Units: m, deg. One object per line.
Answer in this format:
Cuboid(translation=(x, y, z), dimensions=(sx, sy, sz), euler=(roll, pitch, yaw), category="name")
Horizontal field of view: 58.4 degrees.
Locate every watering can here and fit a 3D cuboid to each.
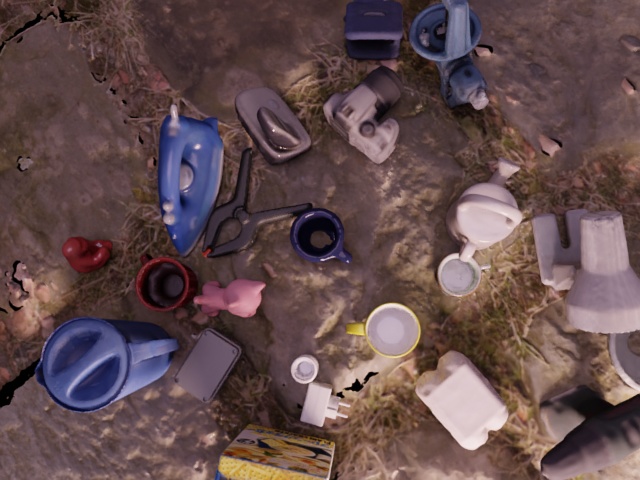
Cuboid(translation=(0.269, -0.050, 0.932), dimensions=(0.101, 0.194, 0.173), euler=(3, 84, 4), category="watering can")

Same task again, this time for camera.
Cuboid(translation=(0.095, -0.233, 1.011), dimensions=(0.143, 0.101, 0.137), euler=(43, 88, 7), category="camera")

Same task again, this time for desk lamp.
Cuboid(translation=(0.422, 0.040, 0.903), dimensions=(0.118, 0.213, 0.203), euler=(-9, 83, 3), category="desk lamp")

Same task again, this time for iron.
Cuboid(translation=(-0.244, -0.103, 0.997), dimensions=(0.118, 0.141, 0.258), euler=(3, 84, 4), category="iron")

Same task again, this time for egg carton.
Cuboid(translation=(0.239, 0.267, 0.962), dimensions=(0.107, 0.069, 0.150), euler=(-42, 83, -1), category="egg carton")

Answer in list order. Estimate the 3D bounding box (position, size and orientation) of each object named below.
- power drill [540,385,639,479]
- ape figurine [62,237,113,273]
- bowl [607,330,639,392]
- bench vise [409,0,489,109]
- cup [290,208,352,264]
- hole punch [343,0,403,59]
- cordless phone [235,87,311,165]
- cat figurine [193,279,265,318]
Cuboid(translation=(0.418, 0.287, 0.878), dimensions=(0.229, 0.208, 0.075), euler=(-25, 82, 1), category="power drill")
Cuboid(translation=(-0.424, 0.020, 1.020), dimensions=(0.077, 0.092, 0.076), euler=(39, 87, 7), category="ape figurine")
Cuboid(translation=(0.550, 0.173, 0.950), dimensions=(0.167, 0.075, 0.167), euler=(0, 84, 4), category="bowl")
Cuboid(translation=(0.236, -0.331, 0.953), dimensions=(0.121, 0.220, 0.207), euler=(-43, 83, -2), category="bench vise")
Cuboid(translation=(0.009, 0.004, 0.993), dimensions=(0.117, 0.095, 0.092), euler=(37, 87, 7), category="cup")
Cuboid(translation=(0.095, -0.390, 1.033), dimensions=(0.108, 0.091, 0.101), euler=(1, 84, 4), category="hole punch")
Cuboid(translation=(-0.090, -0.212, 0.978), dimensions=(0.094, 0.185, 0.147), euler=(-39, 83, -1), category="cordless phone")
Cuboid(translation=(-0.153, 0.100, 0.981), dimensions=(0.127, 0.118, 0.067), euler=(-2, 83, 4), category="cat figurine")
